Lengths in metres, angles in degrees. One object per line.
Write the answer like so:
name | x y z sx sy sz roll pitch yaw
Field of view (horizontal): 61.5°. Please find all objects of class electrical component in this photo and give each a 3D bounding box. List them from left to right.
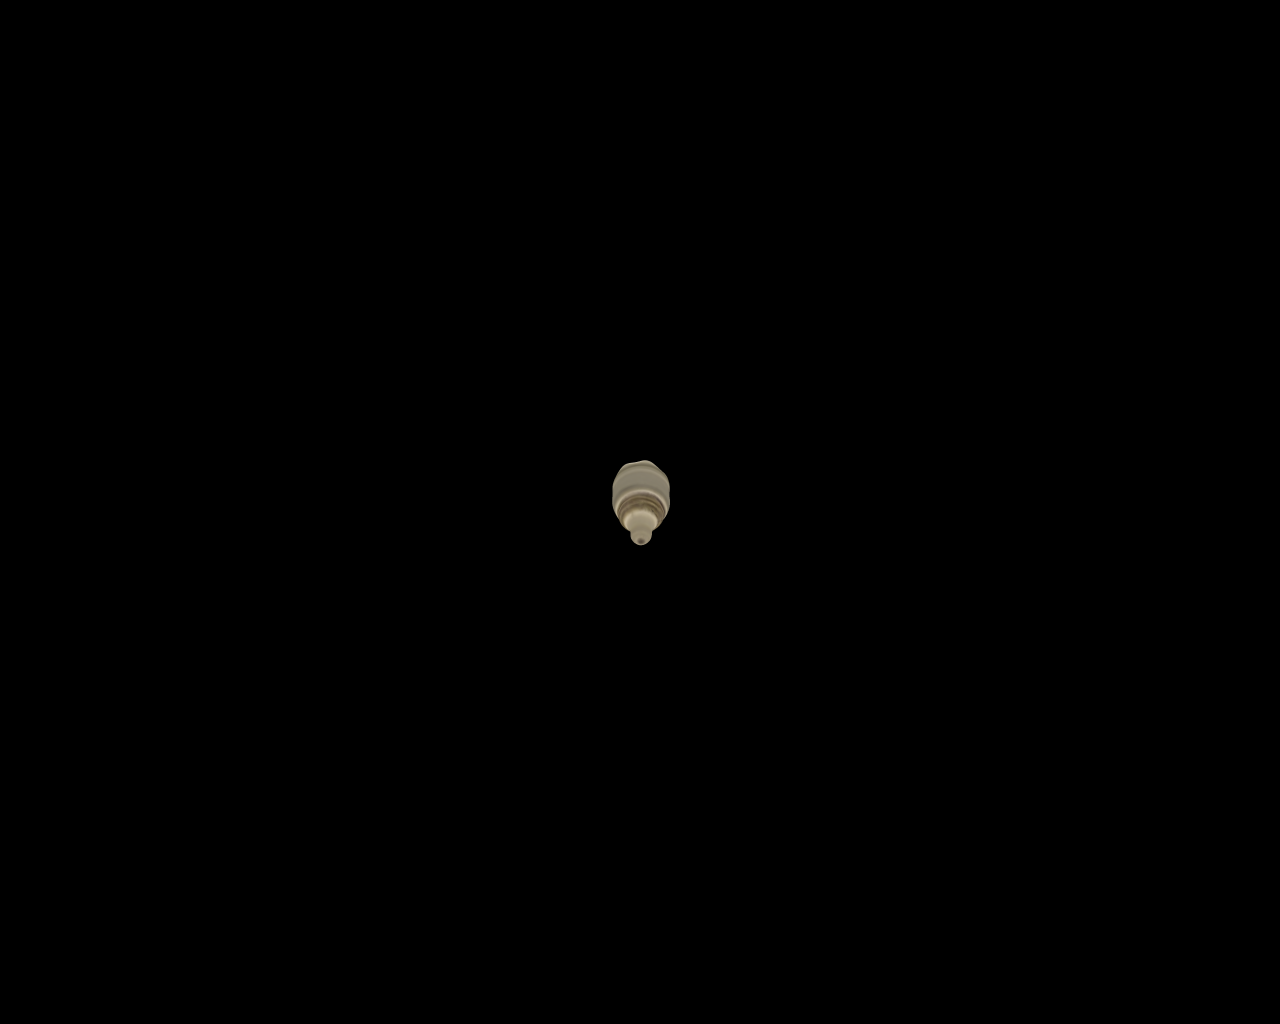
electrical component | 0.001 -0.003 0.650 0.035 0.035 0.061 0 41 0
